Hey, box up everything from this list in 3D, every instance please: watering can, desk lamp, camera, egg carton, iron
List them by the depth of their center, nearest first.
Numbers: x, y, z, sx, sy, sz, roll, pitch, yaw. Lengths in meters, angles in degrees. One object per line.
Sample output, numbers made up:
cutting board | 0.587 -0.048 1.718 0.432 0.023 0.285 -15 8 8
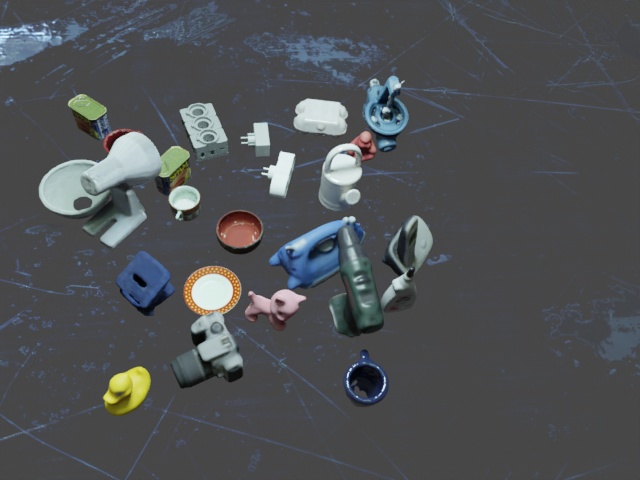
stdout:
camera | -0.242 0.234 1.186 0.137 0.101 0.143 -23 62 -19
desk lamp | -0.464 -0.120 1.330 0.117 0.213 0.203 29 58 14
iron | 0.012 0.005 1.341 0.259 0.141 0.118 -30 64 -23
watering can | 0.058 -0.160 1.424 0.101 0.194 0.172 -30 64 -23
egg carton | 0.003 -0.340 1.613 0.150 0.069 0.107 5 56 -2

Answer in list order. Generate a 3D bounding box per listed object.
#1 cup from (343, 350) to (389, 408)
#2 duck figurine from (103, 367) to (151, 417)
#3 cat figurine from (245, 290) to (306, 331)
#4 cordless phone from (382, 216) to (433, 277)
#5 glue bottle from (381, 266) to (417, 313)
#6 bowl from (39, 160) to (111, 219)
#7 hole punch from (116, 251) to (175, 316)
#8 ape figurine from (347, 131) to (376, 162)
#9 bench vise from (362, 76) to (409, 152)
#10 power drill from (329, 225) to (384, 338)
cup | 0.089 0.296 1.185 0.091 0.095 0.117 1 56 -5
duck figurine | -0.388 0.292 1.141 0.077 0.086 0.105 32 59 15
cat figurine | -0.099 0.141 1.253 0.127 0.118 0.067 15 56 4
cordless phone | 0.220 -0.010 1.348 0.094 0.185 0.148 28 58 12
glue bottle | 0.186 0.106 1.274 0.078 0.173 0.037 -12 58 -14
bowl | -0.585 -0.111 1.394 0.167 0.075 0.167 3 56 -4
hole punch | -0.388 0.096 1.268 0.108 0.091 0.101 37 60 17
ape figurine | 0.117 -0.257 1.557 0.077 0.092 0.076 20 57 8
bench vise | 0.166 -0.378 1.565 0.122 0.220 0.207 -23 62 -19
power drill | 0.071 0.111 1.237 0.076 0.208 0.229 -11 58 -13
